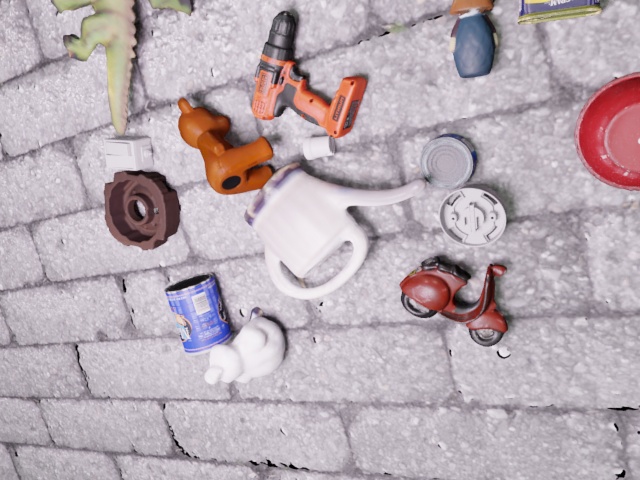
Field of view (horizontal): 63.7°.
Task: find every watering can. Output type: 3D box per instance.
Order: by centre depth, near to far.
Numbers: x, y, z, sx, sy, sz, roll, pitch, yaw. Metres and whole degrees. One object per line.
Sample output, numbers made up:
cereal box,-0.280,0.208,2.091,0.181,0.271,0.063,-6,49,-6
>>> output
watering can,0.003,-0.044,0.880,0.225,0.105,0.342,46,120,7

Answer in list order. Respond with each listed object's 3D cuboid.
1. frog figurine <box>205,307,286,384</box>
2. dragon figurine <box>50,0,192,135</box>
frog figurine,-0.142,0.224,1.000,0.123,0.161,0.135,33,118,11
dragon figurine,-0.345,-0.421,0.944,0.241,0.124,0.407,-14,100,20
